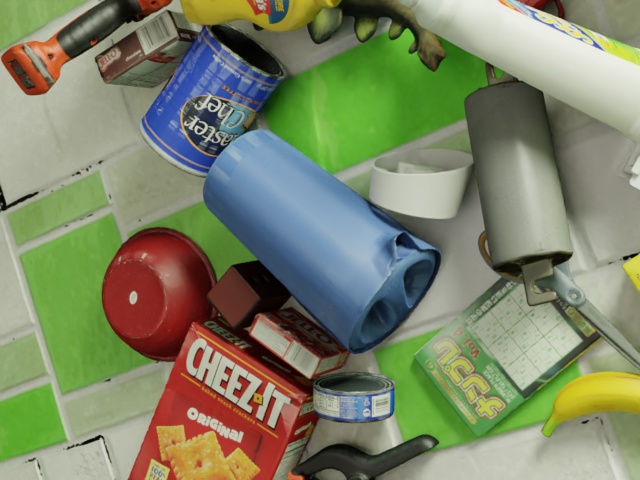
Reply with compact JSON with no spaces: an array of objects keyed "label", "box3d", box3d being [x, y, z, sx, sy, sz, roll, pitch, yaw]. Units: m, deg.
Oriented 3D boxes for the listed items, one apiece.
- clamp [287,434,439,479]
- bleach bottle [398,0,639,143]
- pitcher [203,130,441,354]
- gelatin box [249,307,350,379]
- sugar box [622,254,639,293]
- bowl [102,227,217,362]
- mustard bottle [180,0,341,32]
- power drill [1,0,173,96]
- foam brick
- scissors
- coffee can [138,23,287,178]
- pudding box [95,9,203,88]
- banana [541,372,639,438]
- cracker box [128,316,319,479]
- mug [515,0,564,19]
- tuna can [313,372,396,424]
[{"label":"clamp","box3d":[0.050,0.269,1.134,0.172,0.039,0.120,-7,85,25]},{"label":"bleach bottle","box3d":[0.180,-0.171,0.929,0.250,0.102,0.068,21,116,-12]},{"label":"pitcher","box3d":[-0.007,0.001,1.104,0.243,0.144,0.149,40,98,23]},{"label":"gelatin box","box3d":[-0.021,0.108,1.140,0.089,0.073,0.030,34,107,22]},{"label":"sugar box","box3d":[0.369,0.012,0.942,0.176,0.048,0.093,-39,76,26]},{"label":"bowl","box3d":[-0.200,0.066,1.242,0.162,0.055,0.162,2,94,28]},{"label":"mustard bottle","box3d":[-0.050,-0.253,1.042,0.192,0.058,0.096,12,111,29]},{"label":"power drill","box3d":[-0.253,-0.231,1.158,0.187,0.185,0.057,-40,108,-15]},{"label":"foam brick","box3d":[-0.075,0.059,1.163,0.053,0.078,0.051,47,112,15]},{"label":"scissors","box3d":[0.245,0.034,1.012,0.202,0.016,0.096,32,91,20]},{"label":"coffee can","box3d":[-0.117,-0.153,1.155,0.103,0.102,0.140,45,112,18]},{"label":"pudding box","box3d":[-0.180,-0.211,1.192,0.114,0.089,0.039,-24,84,26]},{"label":"banana","box3d":[0.304,0.158,0.995,0.198,0.037,0.069,2,112,29]},{"label":"cracker box","box3d":[-0.104,0.218,1.192,0.164,0.072,0.214,29,106,22]},{"label":"mug","box3d":[0.183,-0.232,1.006,0.082,0.093,0.117,-41,106,19]},{"label":"tuna can","box3d":[0.035,0.163,1.107,0.086,0.086,0.034,3,97,28]}]
